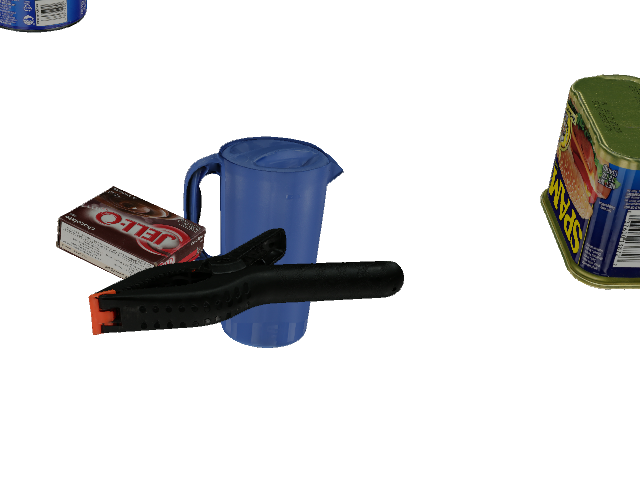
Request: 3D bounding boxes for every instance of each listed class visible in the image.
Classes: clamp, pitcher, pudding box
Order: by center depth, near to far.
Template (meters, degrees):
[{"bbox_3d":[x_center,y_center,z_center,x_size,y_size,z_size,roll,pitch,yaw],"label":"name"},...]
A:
[{"bbox_3d":[-0.058,0.031,0.750,0.209,0.036,0.165,-15,17,-39],"label":"clamp"},{"bbox_3d":[-0.181,-0.003,1.021,0.114,0.039,0.089,22,29,17],"label":"pudding box"},{"bbox_3d":[-0.073,0.003,1.293,0.149,0.243,0.144,17,25,27],"label":"pitcher"}]

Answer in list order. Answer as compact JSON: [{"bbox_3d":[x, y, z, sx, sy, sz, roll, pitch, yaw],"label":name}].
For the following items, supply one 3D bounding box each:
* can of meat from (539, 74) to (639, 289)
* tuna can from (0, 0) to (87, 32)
[{"bbox_3d":[0.168,-0.036,0.611,0.057,0.084,0.102,1,37,-4],"label":"can of meat"},{"bbox_3d":[-0.229,-0.198,0.849,0.086,0.034,0.086,4,35,-3],"label":"tuna can"}]
